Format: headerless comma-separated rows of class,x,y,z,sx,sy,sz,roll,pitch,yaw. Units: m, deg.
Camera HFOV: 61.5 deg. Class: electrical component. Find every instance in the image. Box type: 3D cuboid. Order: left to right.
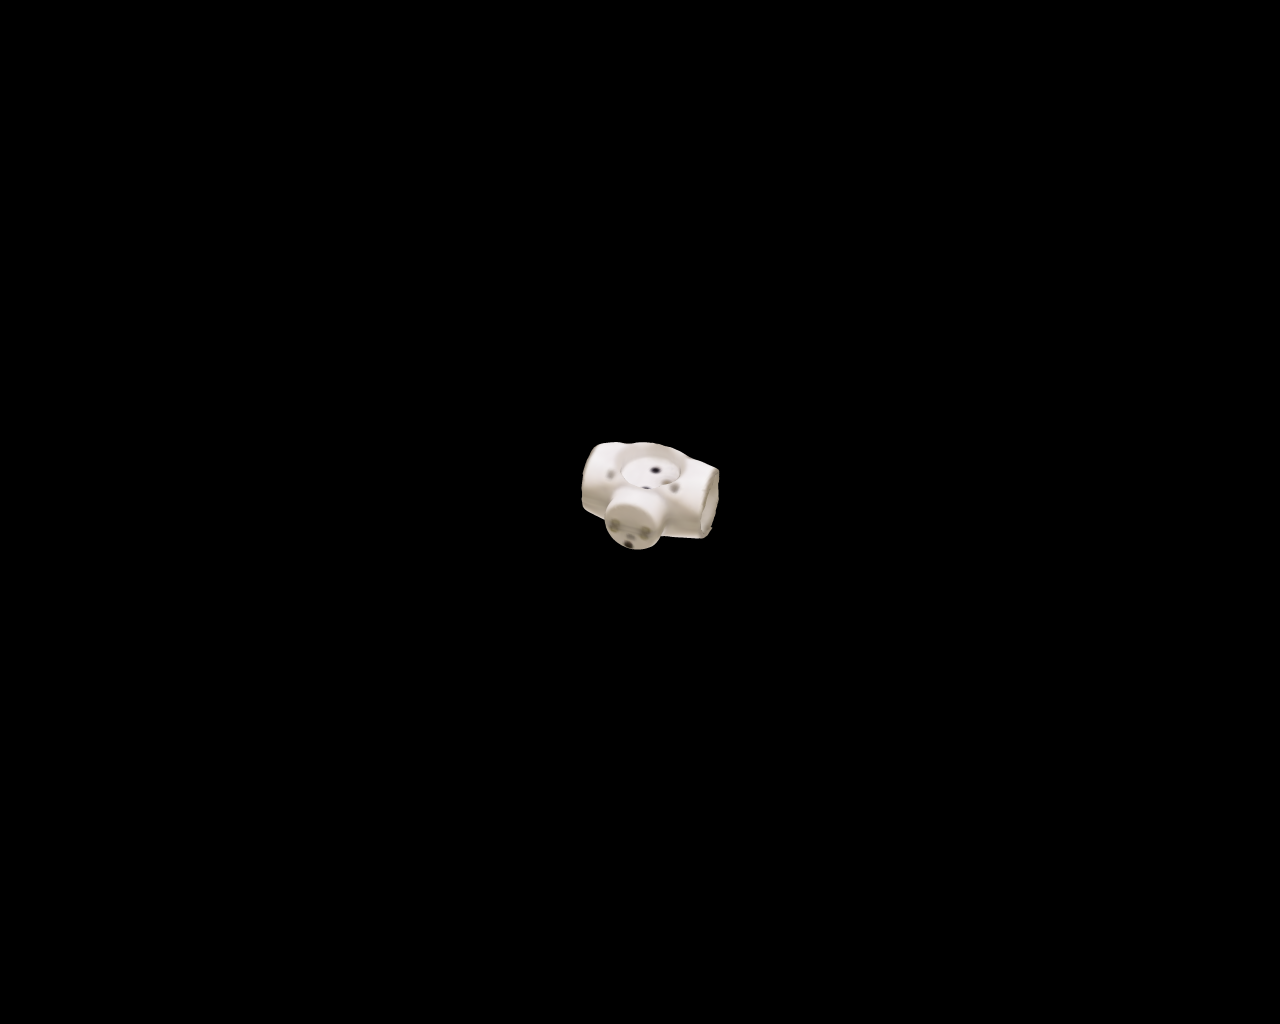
electrical component,0.001,-0.003,0.650,0.077,0.044,0.079,14,44,15
